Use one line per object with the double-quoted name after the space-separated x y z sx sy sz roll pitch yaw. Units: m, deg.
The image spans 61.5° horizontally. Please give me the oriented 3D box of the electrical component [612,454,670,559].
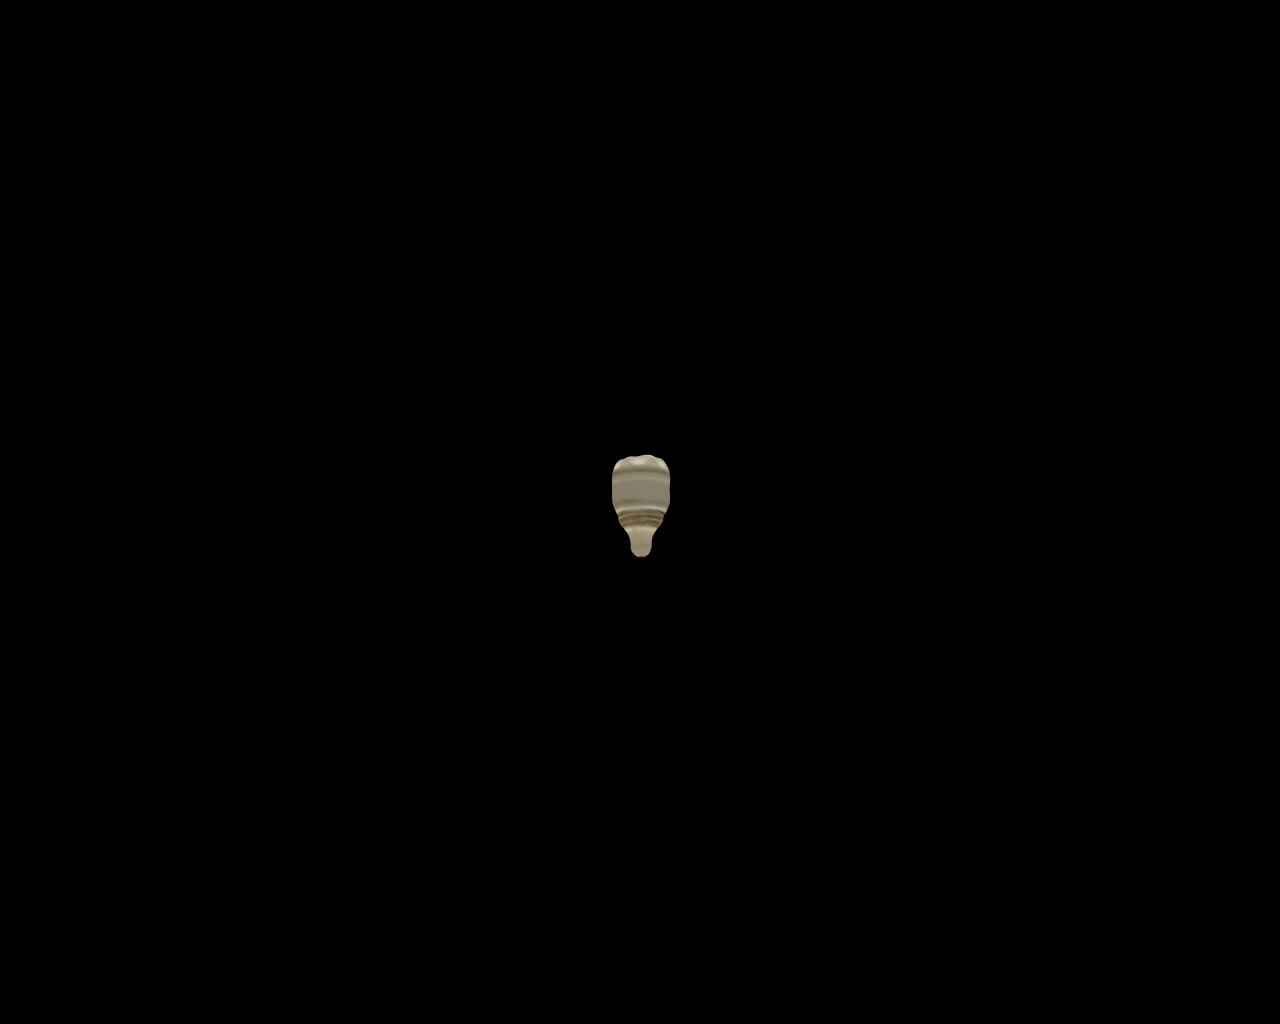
0.001 -0.003 0.650 0.035 0.061 0.035 0 -11 0 "electrical component"
